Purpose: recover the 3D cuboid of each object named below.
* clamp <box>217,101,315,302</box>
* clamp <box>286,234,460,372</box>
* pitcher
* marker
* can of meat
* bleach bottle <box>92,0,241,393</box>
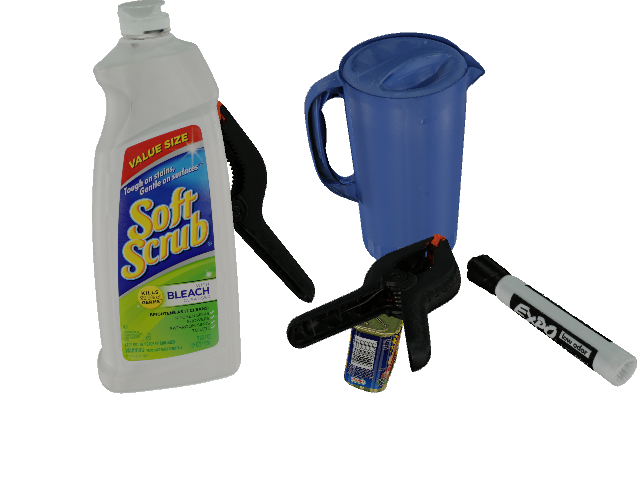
[{"bbox_3d":[-0.078,-0.023,0.990,0.164,0.210,0.036,-3,1,-36],"label":"clamp"},{"bbox_3d":[0.068,0.048,0.847,0.120,0.039,0.171,20,42,35],"label":"clamp"},{"bbox_3d":[0.083,-0.089,1.153,0.149,0.243,0.144,21,46,29],"label":"pitcher"},{"bbox_3d":[0.126,0.041,0.604,0.020,0.020,0.121,0,28,-40],"label":"marker"},{"bbox_3d":[0.065,0.118,1.261,0.057,0.084,0.102,14,26,10],"label":"can of meat"},{"bbox_3d":[-0.110,-0.028,0.698,0.102,0.251,0.068,-7,21,-8],"label":"bleach bottle"}]
